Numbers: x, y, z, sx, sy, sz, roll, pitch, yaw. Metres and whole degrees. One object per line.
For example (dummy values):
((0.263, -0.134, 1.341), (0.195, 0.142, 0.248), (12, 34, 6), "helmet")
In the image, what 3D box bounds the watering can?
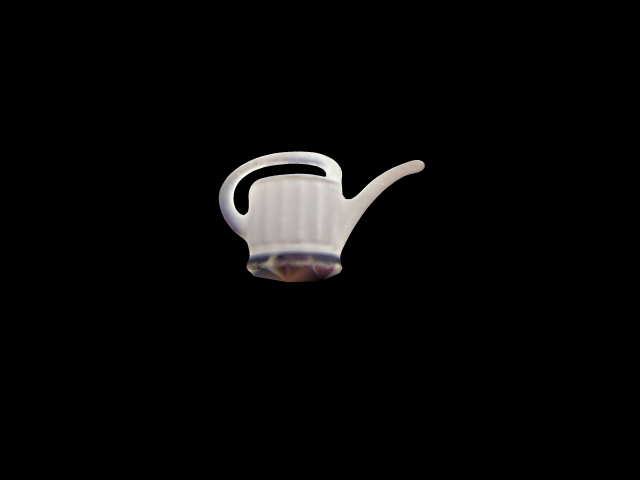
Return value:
((0.003, -0.043, 0.850), (0.347, 0.227, 0.103), (-1, -15, 4), "watering can")
